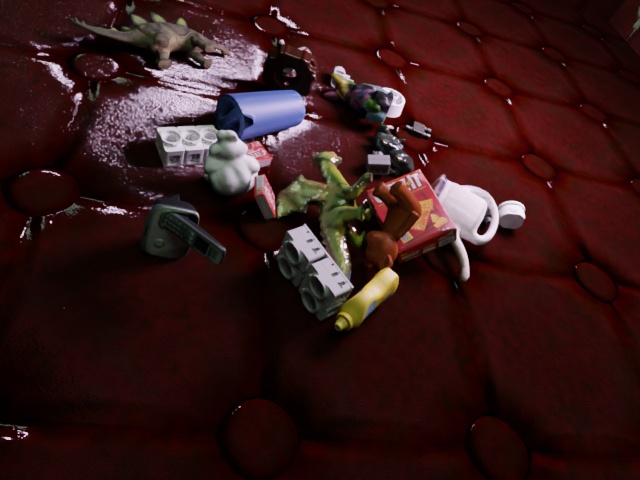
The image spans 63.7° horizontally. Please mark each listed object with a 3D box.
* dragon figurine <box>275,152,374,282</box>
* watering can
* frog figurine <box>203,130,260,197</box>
[{"bbox_3d":[0.004,-0.065,1.295,0.243,0.119,0.419,11,61,14],"label":"dragon figurine"},{"bbox_3d":[0.376,-0.054,1.426,0.225,0.101,0.355,31,50,7],"label":"watering can"},{"bbox_3d":[-0.212,-0.187,1.258,0.137,0.156,0.125,5,50,-19],"label":"frog figurine"}]
